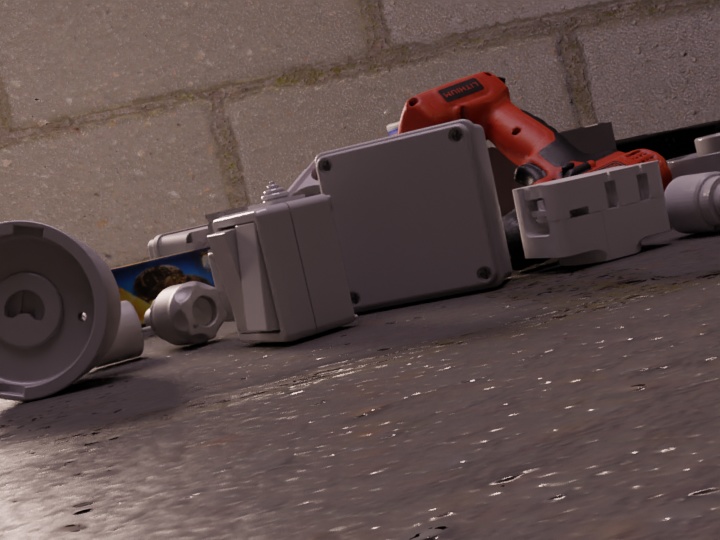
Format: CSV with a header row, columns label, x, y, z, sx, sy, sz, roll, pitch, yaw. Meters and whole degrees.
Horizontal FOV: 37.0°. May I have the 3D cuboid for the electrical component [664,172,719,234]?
label,x,y,z,sx,sy,sz,roll,pitch,yaw
electrical component,0.236,-0.045,0.712,0.040,0.040,0.078,-15,5,-24

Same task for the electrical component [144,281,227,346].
label,x,y,z,sx,sy,sz,roll,pitch,yaw
electrical component,-0.127,0.032,0.752,0.062,0.043,0.043,-10,5,45

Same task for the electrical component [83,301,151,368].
label,x,y,z,sx,sy,sz,roll,pitch,yaw
electrical component,-0.184,0.047,0.733,0.078,0.040,0.040,-15,5,-28

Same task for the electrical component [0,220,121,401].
label,x,y,z,sx,sy,sz,roll,pitch,yaw
electrical component,-0.202,0.025,0.672,0.108,0.108,0.060,-12,-2,2

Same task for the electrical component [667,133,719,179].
label,x,y,z,sx,sy,sz,roll,pitch,yaw
electrical component,0.288,-0.077,0.841,0.108,0.060,0.108,-13,4,1

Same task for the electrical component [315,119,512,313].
label,x,y,z,sx,sy,sz,roll,pitch,yaw
electrical component,0.036,-0.035,0.714,0.109,0.108,0.056,-11,2,18

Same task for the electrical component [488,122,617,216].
label,x,y,z,sx,sy,sz,roll,pitch,yaw
electrical component,0.148,-0.069,0.943,0.150,0.089,0.062,-13,4,-7

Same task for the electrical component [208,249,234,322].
label,x,y,z,sx,sy,sz,roll,pitch,yaw
electrical component,-0.051,0.003,0.776,0.062,0.061,0.096,-8,6,46

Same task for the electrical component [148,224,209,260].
label,x,y,z,sx,sy,sz,roll,pitch,yaw
electrical component,-0.161,-0.008,1.131,0.057,0.078,0.113,-6,7,35

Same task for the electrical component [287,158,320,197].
label,x,y,z,sx,sy,sz,roll,pitch,yaw
electrical component,-0.034,-0.037,0.887,0.079,0.063,0.121,5,38,27

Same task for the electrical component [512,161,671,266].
label,x,y,z,sx,sy,sz,roll,pitch,yaw
electrical component,0.155,-0.036,0.715,0.089,0.055,0.050,-14,5,-23

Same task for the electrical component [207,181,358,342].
label,x,y,z,sx,sy,sz,roll,pitch,yaw
electrical component,-0.051,-0.006,0.660,0.061,0.096,0.062,-16,5,-33
